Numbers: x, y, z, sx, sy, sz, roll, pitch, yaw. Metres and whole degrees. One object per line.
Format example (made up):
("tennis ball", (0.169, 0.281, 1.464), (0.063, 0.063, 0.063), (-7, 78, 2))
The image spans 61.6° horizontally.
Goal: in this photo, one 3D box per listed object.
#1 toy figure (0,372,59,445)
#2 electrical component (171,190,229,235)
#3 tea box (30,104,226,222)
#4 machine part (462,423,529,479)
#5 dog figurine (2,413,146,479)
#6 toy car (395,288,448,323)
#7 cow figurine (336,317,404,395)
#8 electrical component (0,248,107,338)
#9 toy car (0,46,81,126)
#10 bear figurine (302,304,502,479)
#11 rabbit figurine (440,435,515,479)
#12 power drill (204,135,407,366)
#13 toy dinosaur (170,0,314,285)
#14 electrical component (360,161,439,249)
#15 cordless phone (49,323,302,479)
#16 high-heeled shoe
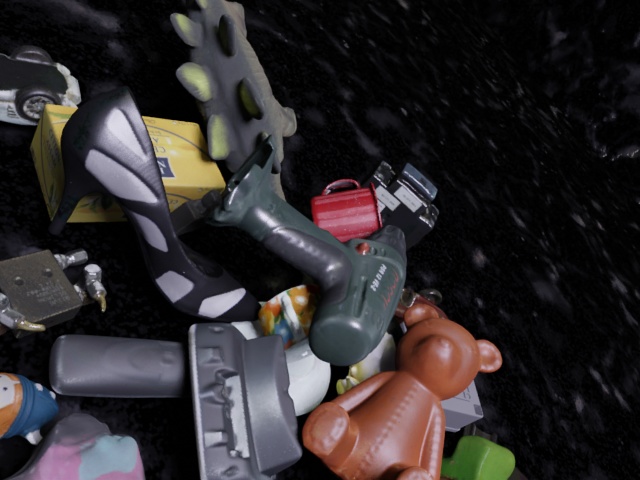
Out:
("toy figure", (-0.246, 0.118, 0.344), (0.154, 0.058, 0.064), (-5, 66, -47))
("electrical component", (-0.130, -0.026, 0.563), (0.021, 0.094, 0.063), (58, 24, 2))
("tea box", (-0.197, -0.075, 0.562), (0.169, 0.068, 0.098), (-5, 58, -47))
("machine part", (0.220, 0.284, 0.650), (0.139, 0.039, 0.084), (42, 32, -2))
("dog figurine", (-0.172, 0.201, 0.300), (0.219, 0.108, 0.192), (4, 53, -45))
("toy car", (0.106, 0.084, 0.717), (0.202, 0.053, 0.089), (24, 39, -24))
("cow figurine", (0.055, 0.097, 0.599), (0.098, 0.068, 0.167), (-6, 66, -15))
("electrical component", (-0.227, 0.042, 0.442), (0.102, 0.045, 0.078), (-13, 67, -49))
("toy car", (-0.333, -0.149, 0.502), (0.201, 0.056, 0.073), (-2, 55, -36))
("bear figurine", (0.086, 0.140, 0.486), (0.120, 0.131, 0.196), (36, 71, 18))
("rabbit figurine", (0.162, 0.289, 0.531), (0.170, 0.121, 0.159), (40, 38, -32))
("power drill", (-0.001, -0.002, 0.526), (0.207, 0.086, 0.232), (46, 31, -16))
("toy dinosaur", (-0.093, -0.144, 0.640), (0.199, 0.105, 0.470), (-86, 151, -74))
("electrical component", (0.098, -0.041, 0.756), (0.115, 0.134, 0.058), (42, 36, -8))
("cordless phone", (-0.117, 0.135, 0.428), (0.184, 0.088, 0.147), (12, 51, -34))
("high-heeled shoe", (-0.123, -0.022, 0.495), (0.248, 0.145, 0.086), (31, 10, -32))
